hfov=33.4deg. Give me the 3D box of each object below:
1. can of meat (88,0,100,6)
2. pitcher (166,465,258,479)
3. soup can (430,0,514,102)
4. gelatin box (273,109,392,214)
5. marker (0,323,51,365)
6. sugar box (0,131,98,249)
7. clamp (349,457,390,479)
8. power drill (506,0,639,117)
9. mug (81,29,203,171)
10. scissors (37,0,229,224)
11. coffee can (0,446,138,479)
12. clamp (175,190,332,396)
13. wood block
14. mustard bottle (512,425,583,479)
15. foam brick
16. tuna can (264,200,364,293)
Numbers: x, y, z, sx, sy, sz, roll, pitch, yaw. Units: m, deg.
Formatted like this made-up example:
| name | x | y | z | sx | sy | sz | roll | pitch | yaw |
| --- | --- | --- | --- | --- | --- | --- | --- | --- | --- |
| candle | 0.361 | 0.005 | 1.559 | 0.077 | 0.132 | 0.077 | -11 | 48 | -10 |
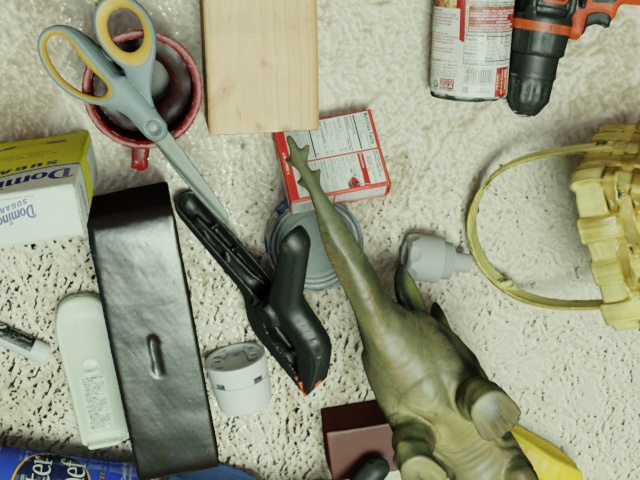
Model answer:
| name | x | y | z | sx | sy | sz | roll | pitch | yaw |
| --- | --- | --- | --- | --- | --- | --- | --- | --- | --- |
| can of meat | -0.176 | -0.231 | 0.831 | 0.057 | 0.084 | 0.102 | -34 | 108 | 1 |
| pitcher | -0.126 | 0.334 | 0.968 | 0.145 | 0.149 | 0.243 | 16 | 99 | -15 |
| soup can | 0.129 | -0.172 | 0.904 | 0.068 | 0.068 | 0.102 | -1 | 106 | -9 |
| gelatin box | 0.010 | -0.067 | 0.917 | 0.089 | 0.030 | 0.073 | -11 | 70 | -6 |
| marker | -0.294 | 0.076 | 0.932 | 0.121 | 0.020 | 0.020 | 28 | 99 | -15 |
| sugar box | -0.225 | -0.042 | 0.827 | 0.093 | 0.176 | 0.048 | -10 | 107 | -6 |
| clamp | 0.003 | 0.264 | 0.948 | 0.171 | 0.039 | 0.120 | -14 | 109 | -35 |
| power drill | 0.258 | -0.190 | 0.925 | 0.187 | 0.057 | 0.184 | 6 | 104 | -11 |
| mug | -0.144 | -0.115 | 0.869 | 0.093 | 0.081 | 0.117 | -1 | 105 | -9 |
| scissors | -0.122 | -0.107 | 0.821 | 0.201 | 0.016 | 0.096 | 37 | 99 | -16 |
| coffee can | -0.235 | 0.240 | 0.944 | 0.140 | 0.103 | 0.103 | 10 | 104 | -12 |
| clamp | -0.046 | 0.048 | 0.927 | 0.036 | 0.165 | 0.210 | -40 | 133 | -26 |
| wood block | -0.052 | -0.195 | 0.857 | 0.090 | 0.091 | 0.206 | -4 | 106 | -8 |
| mustard bottle | 0.165 | 0.277 | 1.041 | 0.096 | 0.058 | 0.192 | 31 | 99 | -13 |
| foam brick | 0.042 | 0.186 | 1.000 | 0.078 | 0.051 | 0.053 | -8 | 107 | -7 |
| tuna can | -0.006 | 0.001 | 0.949 | 0.086 | 0.034 | 0.086 | -2 | 106 | -8 |
